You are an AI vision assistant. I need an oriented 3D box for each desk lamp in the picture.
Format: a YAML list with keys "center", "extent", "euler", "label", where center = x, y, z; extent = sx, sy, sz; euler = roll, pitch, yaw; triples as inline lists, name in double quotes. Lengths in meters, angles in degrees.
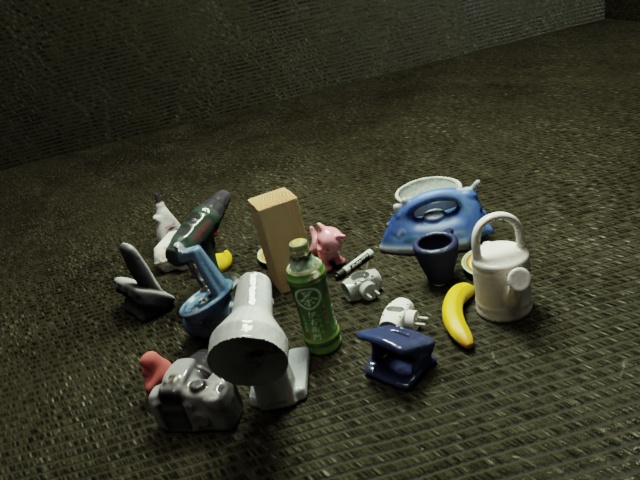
- center: [-0.094, 0.172, 0.923]
  extent: [0.118, 0.214, 0.203]
  euler: [-10, 26, 7]
  label: "desk lamp"

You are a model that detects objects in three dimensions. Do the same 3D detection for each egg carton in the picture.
- center: [-0.374, 0.024, 1.524]
  extent: [0.107, 0.069, 0.150]
  euler: [-7, 27, 14]
  label: "egg carton"

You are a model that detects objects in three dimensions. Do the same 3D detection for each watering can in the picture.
- center: [0.322, 0.043, 1.007]
  extent: [0.101, 0.194, 0.172]
  euler: [-23, 27, -19]
  label: "watering can"

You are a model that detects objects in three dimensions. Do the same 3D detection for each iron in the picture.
- center: [0.251, -0.053, 1.296]
  extent: [0.258, 0.142, 0.118]
  euler: [-9, 26, 10]
  label: "iron"

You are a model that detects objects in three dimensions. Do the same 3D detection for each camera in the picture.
- center: [-0.200, 0.241, 0.966]
  extent: [0.143, 0.101, 0.137]
  euler: [-5, 27, 17]
  label: "camera"

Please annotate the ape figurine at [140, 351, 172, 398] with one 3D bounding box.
- center: [-0.292, 0.238, 1.026]
  extent: [0.076, 0.092, 0.078]
  euler: [-4, 27, 20]
  label: "ape figurine"

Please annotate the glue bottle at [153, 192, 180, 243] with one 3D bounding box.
- center: [-0.425, -0.051, 1.580]
  extent: [0.037, 0.173, 0.078]
  euler: [10, 35, 40]
  label: "glue bottle"

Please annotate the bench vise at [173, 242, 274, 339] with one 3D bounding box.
- center: [-0.193, 0.094, 1.122]
  extent: [0.207, 0.220, 0.121]
  euler: [-10, 26, 7]
  label: "bench vise"

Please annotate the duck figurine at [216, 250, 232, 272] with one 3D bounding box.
- center: [-0.276, 0.038, 1.429]
  extent: [0.104, 0.086, 0.077]
  euler: [-15, 26, -4]
  label: "duck figurine"

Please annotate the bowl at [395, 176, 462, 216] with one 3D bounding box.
- center: [0.278, -0.097, 1.449]
  extent: [0.167, 0.075, 0.167]
  euler: [-11, 26, 6]
  label: "bowl"

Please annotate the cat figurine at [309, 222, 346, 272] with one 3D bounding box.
- center: [0.012, 0.005, 1.322]
  extent: [0.067, 0.118, 0.127]
  euler: [-25, 28, -22]
  label: "cat figurine"

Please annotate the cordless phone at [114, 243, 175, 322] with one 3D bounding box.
- center: [-0.419, 0.078, 1.303]
  extent: [0.147, 0.185, 0.094]
  euler: [12, 35, 41]
  label: "cordless phone"

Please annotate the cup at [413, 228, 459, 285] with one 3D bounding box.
- center: [0.246, 0.036, 1.173]
  extent: [0.091, 0.095, 0.118]
  euler: [8, 33, 37]
  label: "cup"

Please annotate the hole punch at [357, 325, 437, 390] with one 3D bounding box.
- center: [0.127, 0.176, 0.951]
  extent: [0.108, 0.091, 0.101]
  euler: [13, 36, 42]
  label: "hole punch"

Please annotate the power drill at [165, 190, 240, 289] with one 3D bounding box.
- center: [-0.252, 0.021, 1.312]
  extent: [0.075, 0.209, 0.230]
  euler: [1, 29, 27]
  label: "power drill"
